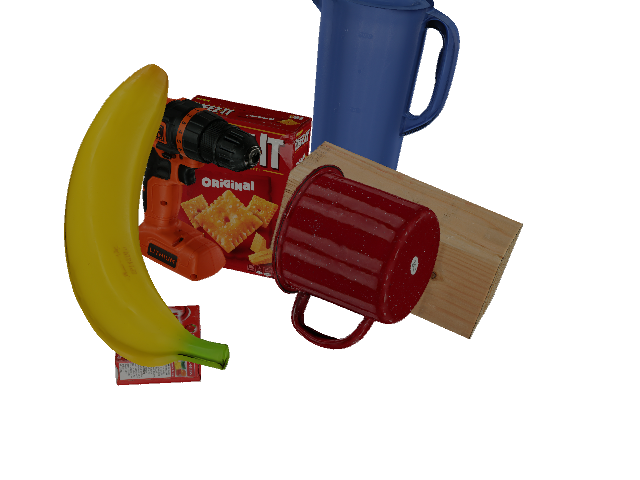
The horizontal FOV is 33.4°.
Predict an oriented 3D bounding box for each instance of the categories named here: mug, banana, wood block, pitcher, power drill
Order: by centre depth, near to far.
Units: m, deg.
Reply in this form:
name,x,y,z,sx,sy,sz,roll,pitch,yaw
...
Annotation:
name,x,y,z,sx,sy,sz,roll,pitch,yaw
banana,-0.098,-0.010,0.551,0.069,0.198,0.037,-9,-33,-12
mug,0.022,0.016,0.707,0.082,0.117,0.093,21,-7,26
wood block,0.069,-0.003,1.000,0.206,0.091,0.090,24,33,13
power drill,-0.137,-0.055,1.112,0.185,0.188,0.057,26,37,32
pitcher,0.063,-0.181,1.286,0.144,0.243,0.149,-4,28,-23

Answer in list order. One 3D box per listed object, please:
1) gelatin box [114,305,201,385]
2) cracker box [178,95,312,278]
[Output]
name,x,y,z,sx,sy,sz,roll,pitch,yaw
gelatin box,-0.143,0.091,0.949,0.073,0.030,0.089,-2,28,-5
cracker box,-0.107,-0.067,1.398,0.164,0.214,0.072,13,27,14
